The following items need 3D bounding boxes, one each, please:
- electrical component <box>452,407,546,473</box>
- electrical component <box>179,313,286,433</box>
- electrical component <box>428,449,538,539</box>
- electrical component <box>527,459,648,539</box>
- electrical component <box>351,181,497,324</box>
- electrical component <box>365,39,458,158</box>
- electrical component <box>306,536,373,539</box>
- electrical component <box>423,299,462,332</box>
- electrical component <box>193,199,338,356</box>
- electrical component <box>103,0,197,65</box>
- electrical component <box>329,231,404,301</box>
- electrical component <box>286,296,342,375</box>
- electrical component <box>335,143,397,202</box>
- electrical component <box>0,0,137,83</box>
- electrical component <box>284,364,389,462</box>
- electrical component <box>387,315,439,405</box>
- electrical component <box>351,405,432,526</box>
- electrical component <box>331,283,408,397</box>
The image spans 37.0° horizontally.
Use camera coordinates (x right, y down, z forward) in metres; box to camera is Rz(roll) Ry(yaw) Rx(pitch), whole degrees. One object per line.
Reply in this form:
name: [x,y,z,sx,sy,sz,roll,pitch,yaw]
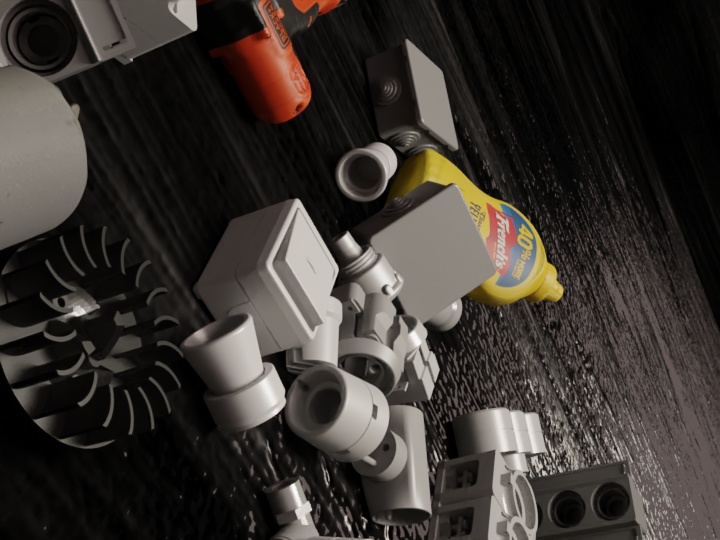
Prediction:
electrical component: [0.131,0.169,0.980,0.138,0.052,0.073,20,56,-62]
electrical component: [-0.072,0.059,0.614,0.055,0.045,0.045,67,24,-14]
electrical component: [0.101,0.229,0.859,0.089,0.062,0.150,59,27,-29]
electrical component: [0.201,0.230,1.005,0.063,0.121,0.078,45,36,-52]
electrical component: [0.051,-0.016,0.879,0.099,0.100,0.048,63,-15,-22]
electrical component: [0.049,-0.159,1.030,0.100,0.048,0.099,24,53,-60]
electrical component: [-0.015,0.200,0.569,0.138,0.074,0.052,-53,128,-48]
electrical component: [0.061,0.030,0.940,0.046,0.040,0.040,24,53,-54]
electrical component: [-0.052,0.001,0.678,0.061,0.061,0.096,61,26,-26]
electrical component: [-0.142,-0.212,0.625,0.089,0.062,0.150,33,45,-56]
electrical component: [0.000,0.000,0.819,0.062,0.048,0.048,56,27,-14]
electrical component: [-0.032,0.044,0.721,0.040,0.040,0.046,37,46,-53]
electrical component: [0.008,-0.085,0.900,0.044,0.044,0.065,68,19,-10]
electrical component: [-0.168,-0.147,0.511,0.063,0.079,0.121,-139,-155,-76]
electrical component: [-0.016,0.092,0.704,0.047,0.055,0.055,38,41,-48]
electrical component: [0.034,0.069,0.844,0.066,0.048,0.055,-63,138,-59]
electrical component: [0.019,0.134,0.764,0.079,0.043,0.077,41,38,-51]
electrical component: [0.002,0.057,0.765,0.078,0.058,0.057,57,25,-33]
